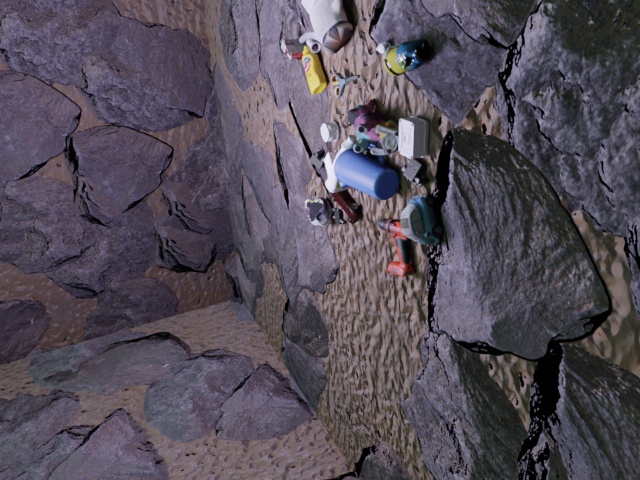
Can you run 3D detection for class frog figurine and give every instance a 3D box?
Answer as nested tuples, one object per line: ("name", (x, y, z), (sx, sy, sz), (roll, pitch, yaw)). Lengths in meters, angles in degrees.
("frog figurine", (0.007, -0.115, 2.284), (0.139, 0.122, 0.157), (52, -176, 29))

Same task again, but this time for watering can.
("watering can", (0.016, -0.763, 1.850), (0.227, 0.104, 0.342), (69, 155, 15))
